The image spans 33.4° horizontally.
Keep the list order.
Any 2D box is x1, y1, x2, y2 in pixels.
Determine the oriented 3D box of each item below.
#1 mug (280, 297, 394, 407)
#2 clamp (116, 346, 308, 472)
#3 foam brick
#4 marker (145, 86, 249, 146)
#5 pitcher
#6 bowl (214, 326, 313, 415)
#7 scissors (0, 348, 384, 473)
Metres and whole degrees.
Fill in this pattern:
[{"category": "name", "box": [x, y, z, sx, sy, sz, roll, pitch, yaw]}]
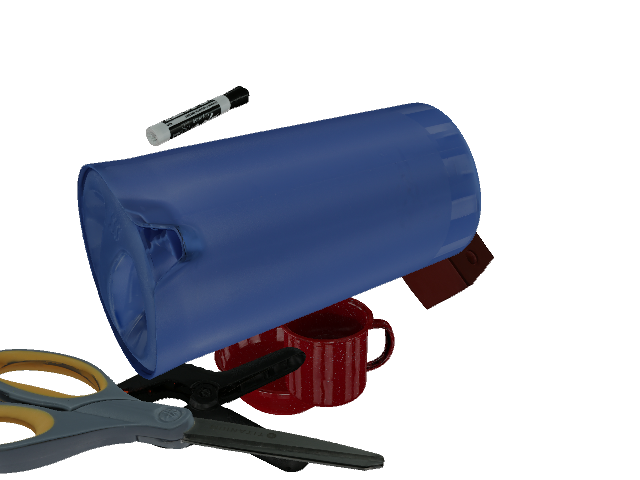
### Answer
[{"category": "mug", "box": [0.017, 0.108, 1.056, 0.117, 0.081, 0.093, -8, 27, -15]}, {"category": "clamp", "box": [-0.088, 0.128, 0.881, 0.171, 0.039, 0.120, 10, 38, 1]}, {"category": "foam brick", "box": [0.092, 0.006, 0.866, 0.051, 0.078, 0.052, -33, 5, 40]}, {"category": "marker", "box": [-0.115, -0.121, 1.025, 0.120, 0.020, 0.020, -32, 20, -36]}, {"category": "pitcher", "box": [-0.027, -0.010, 0.691, 0.242, 0.145, 0.149, -17, 41, -24]}, {"category": "bowl", "box": [-0.045, 0.160, 1.269, 0.162, 0.055, 0.162, 3, 25, -1]}, {"category": "scissors", "box": [-0.083, 0.088, 0.464, 0.202, 0.016, 0.096, 14, 27, 26]}]
